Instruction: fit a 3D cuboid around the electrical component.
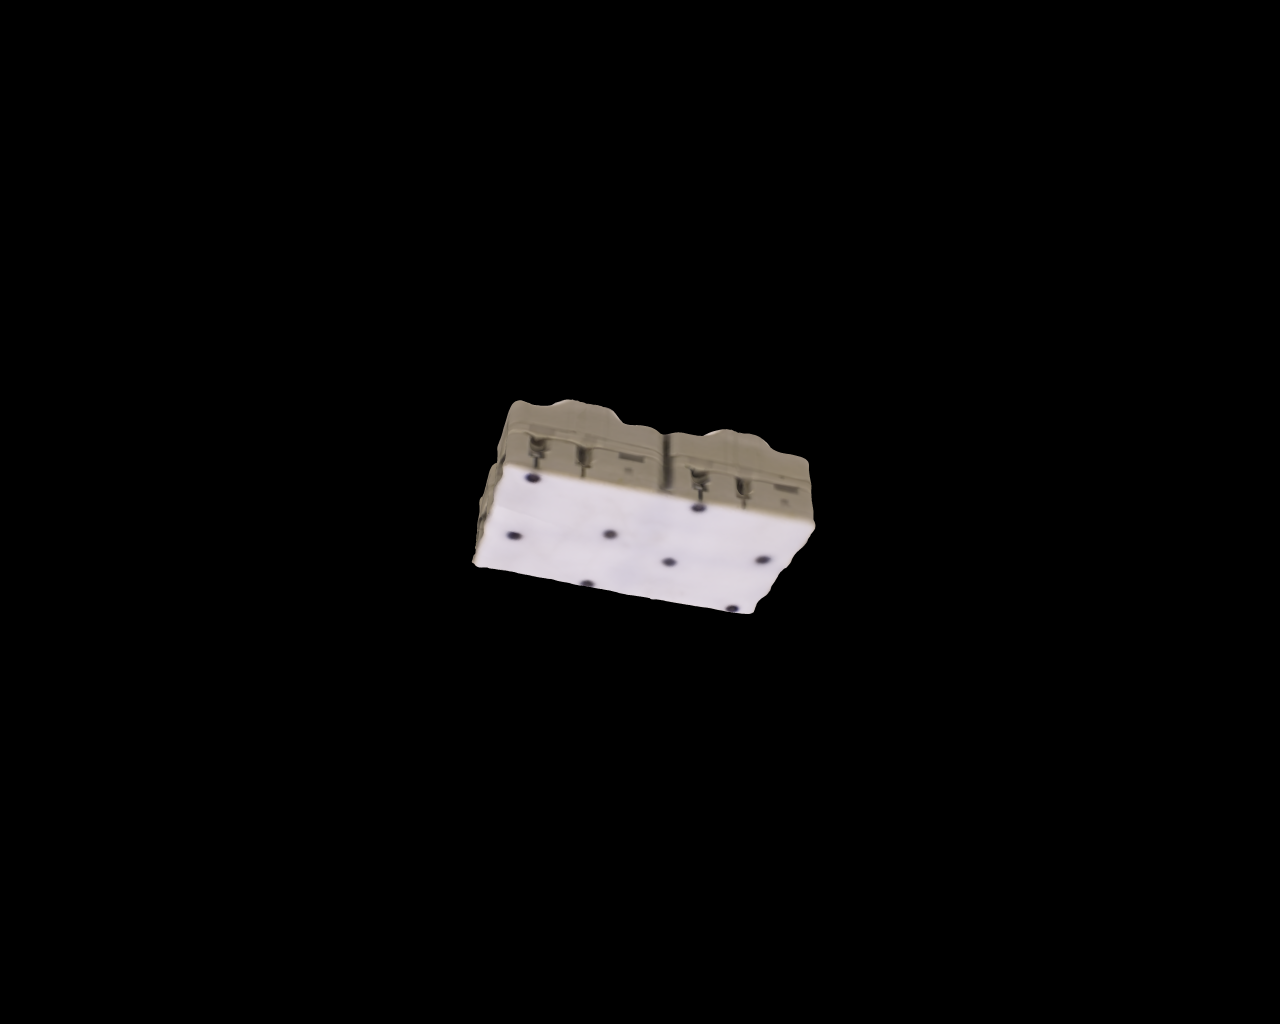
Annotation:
[{"bbox_3d":[0.001,-0.003,0.650,0.186,0.060,0.105,11,-39,-13],"label":"electrical component"}]
